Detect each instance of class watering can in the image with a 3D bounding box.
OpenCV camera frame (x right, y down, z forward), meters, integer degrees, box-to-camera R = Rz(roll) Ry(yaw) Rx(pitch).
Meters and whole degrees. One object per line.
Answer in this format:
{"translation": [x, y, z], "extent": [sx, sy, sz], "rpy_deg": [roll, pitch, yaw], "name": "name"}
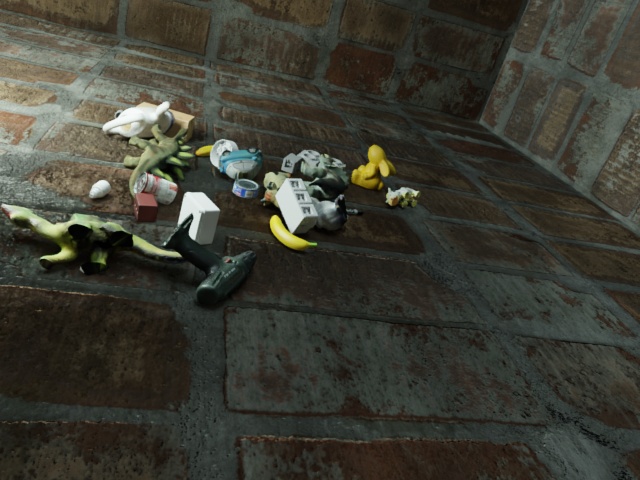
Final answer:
{"translation": [-0.603, -0.427, 1.829], "extent": [0.346, 0.103, 0.226], "rpy_deg": [-9, 7, 27], "name": "watering can"}

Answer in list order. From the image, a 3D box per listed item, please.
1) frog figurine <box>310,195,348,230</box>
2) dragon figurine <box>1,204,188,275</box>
{"translation": [0.005, -0.084, 1.663], "extent": [0.159, 0.120, 0.140], "rpy_deg": [-15, 27, 18], "name": "frog figurine"}
{"translation": [-0.523, -0.018, 1.219], "extent": [0.409, 0.121, 0.246], "rpy_deg": [11, 17, -31], "name": "dragon figurine"}
